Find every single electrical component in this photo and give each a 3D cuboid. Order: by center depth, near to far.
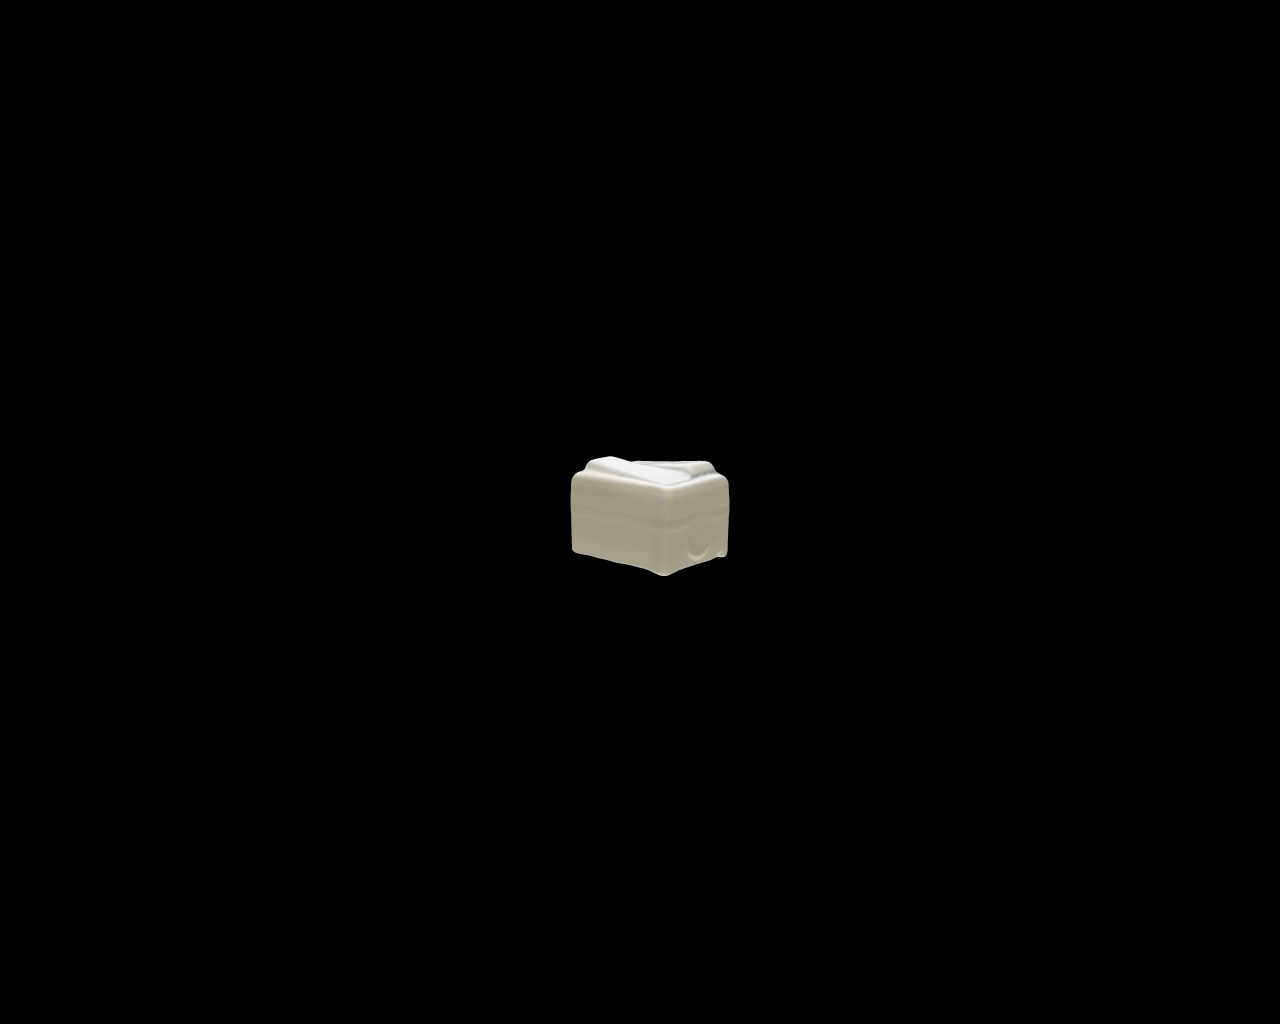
[{"bbox_3d":[0.001,-0.003,0.650,0.096,0.061,0.062,11,17,42],"label":"electrical component"}]
